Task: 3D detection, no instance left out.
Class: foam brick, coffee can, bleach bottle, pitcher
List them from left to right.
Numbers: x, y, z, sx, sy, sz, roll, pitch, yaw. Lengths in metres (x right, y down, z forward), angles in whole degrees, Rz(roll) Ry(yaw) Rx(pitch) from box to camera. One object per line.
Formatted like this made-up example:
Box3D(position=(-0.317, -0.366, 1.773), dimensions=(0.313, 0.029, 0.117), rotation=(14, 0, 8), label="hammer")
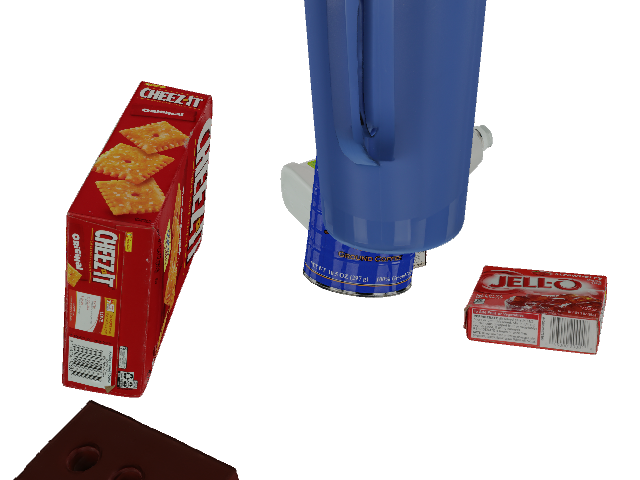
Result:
Box3D(position=(-0.075, 0.112, 0.433), dimensions=(0.078, 0.051, 0.052), rotation=(19, 44, 24), label="foam brick")
Box3D(position=(0.042, -0.032, 0.968), dimensions=(0.103, 0.140, 0.103), rotation=(6, 18, -2), label="coffee can")
Box3D(position=(0.048, -0.113, 0.754), dimensions=(0.149, 0.243, 0.145), rotation=(-13, 28, -22), label="pitcher")
Box3D(position=(0.086, -0.083, 1.220), dimensions=(0.250, 0.068, 0.103), rotation=(-23, 44, -24), label="bleach bottle")

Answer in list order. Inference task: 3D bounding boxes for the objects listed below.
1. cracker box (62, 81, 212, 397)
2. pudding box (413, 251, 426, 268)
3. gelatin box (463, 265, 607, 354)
Box3D(position=(-0.142, -0.006, 0.854), dimensions=(0.072, 0.164, 0.213), rotation=(11, 34, 1), label="cracker box")
Box3D(position=(0.082, 0.016, 1.526), dimensions=(0.113, 0.039, 0.090), rotation=(-15, 26, -21), label="pudding box")
Box3D(position=(0.149, 0.046, 0.736), dimensions=(0.089, 0.030, 0.073), rotation=(5, 22, 17), label="gelatin box")
